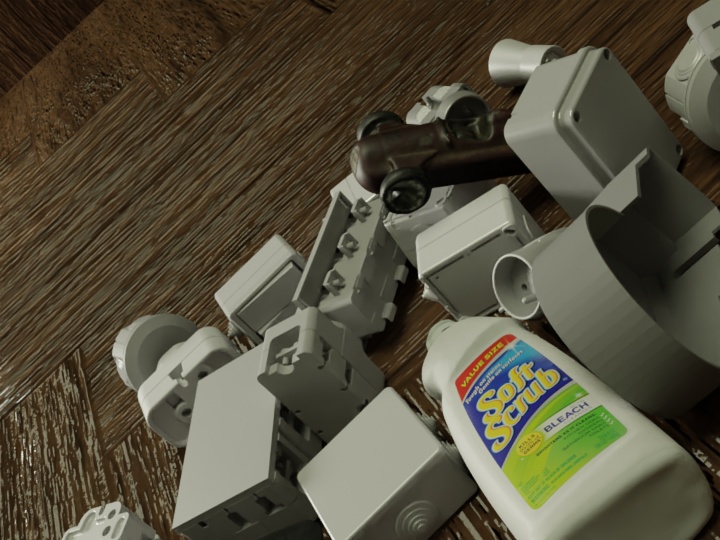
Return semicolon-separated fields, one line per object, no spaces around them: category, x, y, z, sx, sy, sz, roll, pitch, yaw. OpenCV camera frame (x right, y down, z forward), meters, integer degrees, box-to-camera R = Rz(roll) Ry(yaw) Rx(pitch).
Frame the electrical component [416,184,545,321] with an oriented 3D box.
electrical component;0.085;-0.009;0.786;0.096;0.061;0.061;-31;31;21

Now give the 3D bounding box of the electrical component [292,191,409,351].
electrical component;0.000;0.000;0.863;0.063;0.078;0.121;-20;36;38

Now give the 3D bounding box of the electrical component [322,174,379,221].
electrical component;-0.007;-0.042;0.961;0.077;0.047;0.065;-39;29;9

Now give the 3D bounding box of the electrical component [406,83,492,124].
electrical component;0.082;-0.131;0.955;0.078;0.058;0.057;-49;26;-9

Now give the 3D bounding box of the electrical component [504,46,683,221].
electrical component;0.163;-0.088;0.740;0.057;0.113;0.078;-9;44;50

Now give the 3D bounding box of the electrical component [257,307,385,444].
electrical component;-0.026;0.075;0.786;0.050;0.089;0.055;-29;32;25

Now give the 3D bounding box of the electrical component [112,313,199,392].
electrical component;-0.185;0.079;0.993;0.080;0.080;0.051;-54;25;-18

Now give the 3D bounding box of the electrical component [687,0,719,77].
electrical component;0.259;-0.101;0.597;0.089;0.150;0.061;-31;32;21

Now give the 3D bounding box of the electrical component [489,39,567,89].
electrical component;0.152;-0.182;0.953;0.044;0.044;0.065;-52;34;-15

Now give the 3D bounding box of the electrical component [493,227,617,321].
electrical component;0.121;0.009;0.712;0.077;0.044;0.079;-16;-17;-34

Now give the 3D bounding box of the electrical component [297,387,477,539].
electrical component;0.017;0.137;0.693;0.100;0.048;0.100;-44;29;-1

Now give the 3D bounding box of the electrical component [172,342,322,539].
electrical component;-0.077;0.133;0.803;0.089;0.061;0.150;-31;31;22

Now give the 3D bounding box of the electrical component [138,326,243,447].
electrical component;-0.145;0.099;0.941;0.095;0.053;0.059;-44;29;-1

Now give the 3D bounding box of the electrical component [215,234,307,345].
electrical component;-0.078;0.028;0.943;0.096;0.061;0.061;-44;29;-1

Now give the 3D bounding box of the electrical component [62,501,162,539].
electrical component;-0.188;0.220;0.833;0.078;0.057;0.058;-22;35;34

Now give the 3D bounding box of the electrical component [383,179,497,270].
electrical component;0.071;-0.051;0.867;0.062;0.061;0.096;-17;32;36

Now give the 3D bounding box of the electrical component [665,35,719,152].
electrical component;0.247;-0.121;0.714;0.080;0.080;0.051;-39;24;8
